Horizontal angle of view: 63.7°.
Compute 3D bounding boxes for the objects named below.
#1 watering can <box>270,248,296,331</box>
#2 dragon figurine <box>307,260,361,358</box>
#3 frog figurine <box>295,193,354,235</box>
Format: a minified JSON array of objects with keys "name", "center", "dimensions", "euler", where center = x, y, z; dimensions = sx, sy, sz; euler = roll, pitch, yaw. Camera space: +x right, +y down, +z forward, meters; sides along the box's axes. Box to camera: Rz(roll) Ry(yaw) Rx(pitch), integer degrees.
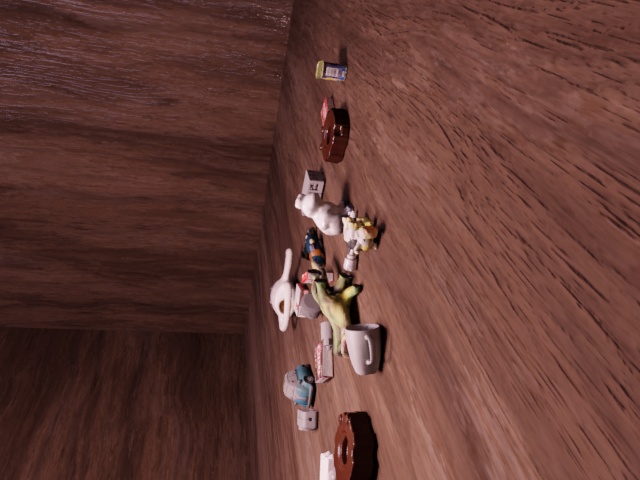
[{"name":"watering can","center":[-0.147,0.205,2.180],"dimensions":[0.104,0.348,0.224],"euler":[4,-1,-13]},{"name":"dragon figurine","center":[0.033,0.208,1.450],"dimensions":[0.122,0.241,0.413],"euler":[-3,10,-10]},{"name":"frog figurine","center":[0.005,-0.077,1.521],"dimensions":[0.159,0.120,0.140],"euler":[4,34,-13]}]
